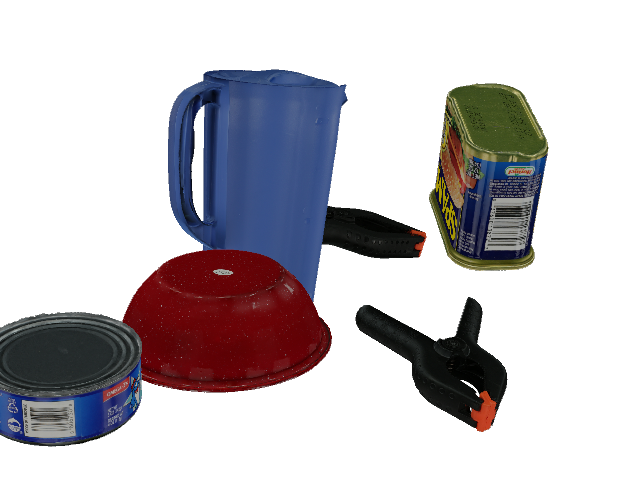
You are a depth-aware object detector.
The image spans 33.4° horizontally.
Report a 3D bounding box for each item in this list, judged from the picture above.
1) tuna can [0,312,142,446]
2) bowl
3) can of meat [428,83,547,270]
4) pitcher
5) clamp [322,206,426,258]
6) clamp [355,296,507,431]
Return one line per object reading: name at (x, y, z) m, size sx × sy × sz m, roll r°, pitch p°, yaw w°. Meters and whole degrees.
tuna can at (-0.137, 0.072, 0.564) m, size 0.086 × 0.034 × 0.086 m, roll 2°, pitch 24°, yaw -1°
bowl at (-0.071, 0.048, 0.768) m, size 0.162 × 0.055 × 0.162 m, roll 1°, pitch 21°, yaw -1°
can of meat at (0.108, -0.043, 0.690) m, size 0.057 × 0.084 × 0.102 m, roll 0°, pitch 34°, yaw -5°
pitcher at (-0.061, -0.040, 1.015) m, size 0.149 × 0.243 × 0.145 m, roll 7°, pitch 13°, yaw 5°
clamp at (0.017, -0.012, 1.197) m, size 0.210 × 0.036 × 0.164 m, roll 14°, pitch 21°, yaw -5°
clamp at (0.117, 0.098, 0.920) m, size 0.120 × 0.039 × 0.172 m, roll -14°, pitch 36°, yaw -21°
